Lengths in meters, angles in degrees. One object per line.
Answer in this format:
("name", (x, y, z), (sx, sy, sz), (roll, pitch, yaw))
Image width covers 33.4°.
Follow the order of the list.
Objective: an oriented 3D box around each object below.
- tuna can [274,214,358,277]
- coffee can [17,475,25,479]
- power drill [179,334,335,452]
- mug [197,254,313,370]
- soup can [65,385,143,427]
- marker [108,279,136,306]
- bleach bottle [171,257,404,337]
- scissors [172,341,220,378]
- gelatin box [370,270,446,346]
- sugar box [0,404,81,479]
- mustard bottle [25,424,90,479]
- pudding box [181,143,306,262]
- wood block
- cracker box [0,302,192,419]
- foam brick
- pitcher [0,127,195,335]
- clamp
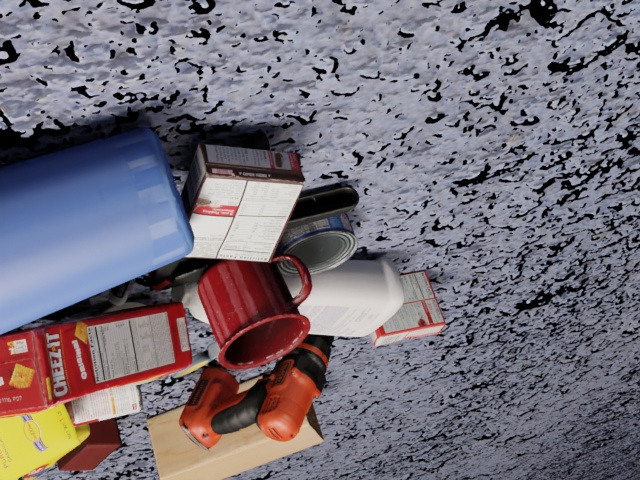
("tuna can", (-0.007, 0.001, 1.076), (0.086, 0.034, 0.086), (-15, 153, -8))
("coffee can", (-0.378, 0.262, 1.179), (0.102, 0.103, 0.140), (0, 114, -33))
("power drill", (-0.070, 0.166, 1.250), (0.188, 0.184, 0.057), (-24, 118, 39))
("mug", (-0.058, 0.058, 1.009), (0.117, 0.081, 0.093), (-39, 150, 22))
("soup can", (-0.255, 0.170, 1.191), (0.102, 0.068, 0.068), (-11, 152, -16))
("marker", (-0.181, 0.026, 1.024), (0.020, 0.020, 0.121), (-3, 149, -29))
("bleach bottle", (-0.037, 0.057, 1.132), (0.250, 0.068, 0.103), (6, 143, -36))
("scissors", (-0.119, 0.128, 1.182), (0.096, 0.016, 0.202), (-26, 174, -8))
("gelatin box", (0.094, 0.079, 1.245), (0.089, 0.073, 0.030), (-9, 153, -21))
("sugar box", (-0.342, 0.208, 1.080), (0.176, 0.048, 0.093), (-30, 119, -24))
("mustard bottle", (-0.366, 0.261, 1.300), (0.096, 0.058, 0.192), (7, 143, -42))
("pudding box", (-0.071, -0.029, 0.910), (0.089, 0.039, 0.114), (3, 142, -21))
("wood block", (-0.111, 0.252, 1.415), (0.206, 0.090, 0.090), (-21, 153, 5))
("cracker box", (-0.240, 0.111, 0.954), (0.164, 0.072, 0.213), (-13, 178, 26))
("foam brick", (-0.292, 0.249, 1.333), (0.051, 0.053, 0.078), (7, 142, -42))
("pitcher", (-0.228, -0.002, 0.843), (0.242, 0.149, 0.145), (-20, 138, -6))
("clamp", (-0.084, -0.020, 0.984), (0.210, 0.036, 0.164), (-29, 148, 15))
